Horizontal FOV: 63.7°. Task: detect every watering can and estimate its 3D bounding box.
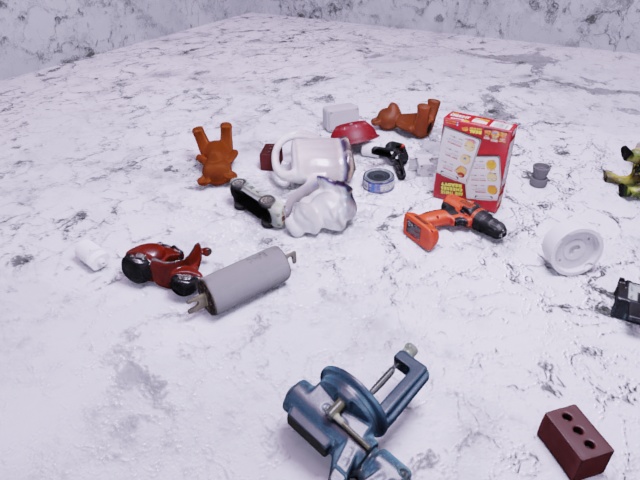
[{"bbox_3d":[-0.014,-0.184,1.364,0.224,0.101,0.356,-3,46,-5],"label":"watering can"}]

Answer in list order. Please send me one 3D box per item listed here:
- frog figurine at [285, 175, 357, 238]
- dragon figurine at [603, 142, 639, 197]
[{"bbox_3d":[0.004,-0.060,1.194,0.139,0.121,0.160,31,80,27],"label":"frog figurine"},{"bbox_3d":[0.880,-0.144,1.281,0.243,0.119,0.420,4,34,-7],"label":"dragon figurine"}]
